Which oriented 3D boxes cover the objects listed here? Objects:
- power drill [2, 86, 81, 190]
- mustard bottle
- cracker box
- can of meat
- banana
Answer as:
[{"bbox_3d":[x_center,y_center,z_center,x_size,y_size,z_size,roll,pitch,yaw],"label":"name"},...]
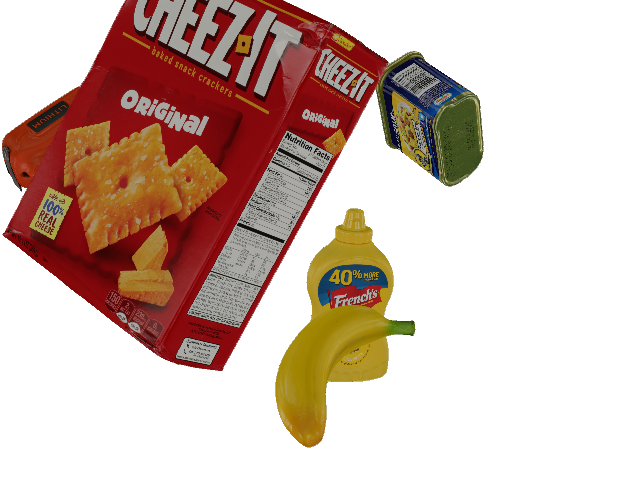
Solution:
[{"bbox_3d":[-0.165,-0.068,0.915,0.188,0.057,0.184,27,54,33],"label":"power drill"},{"bbox_3d":[0.032,0.059,1.184,0.096,0.192,0.058,1,14,-11],"label":"mustard bottle"},{"bbox_3d":[-0.083,-0.054,0.652,0.164,0.214,0.072,32,7,34],"label":"cracker box"},{"bbox_3d":[0.103,-0.110,0.983,0.057,0.102,0.084,-33,49,-16],"label":"can of meat"},{"bbox_3d":[0.007,0.090,0.797,0.070,0.037,0.197,7,24,24],"label":"banana"}]
